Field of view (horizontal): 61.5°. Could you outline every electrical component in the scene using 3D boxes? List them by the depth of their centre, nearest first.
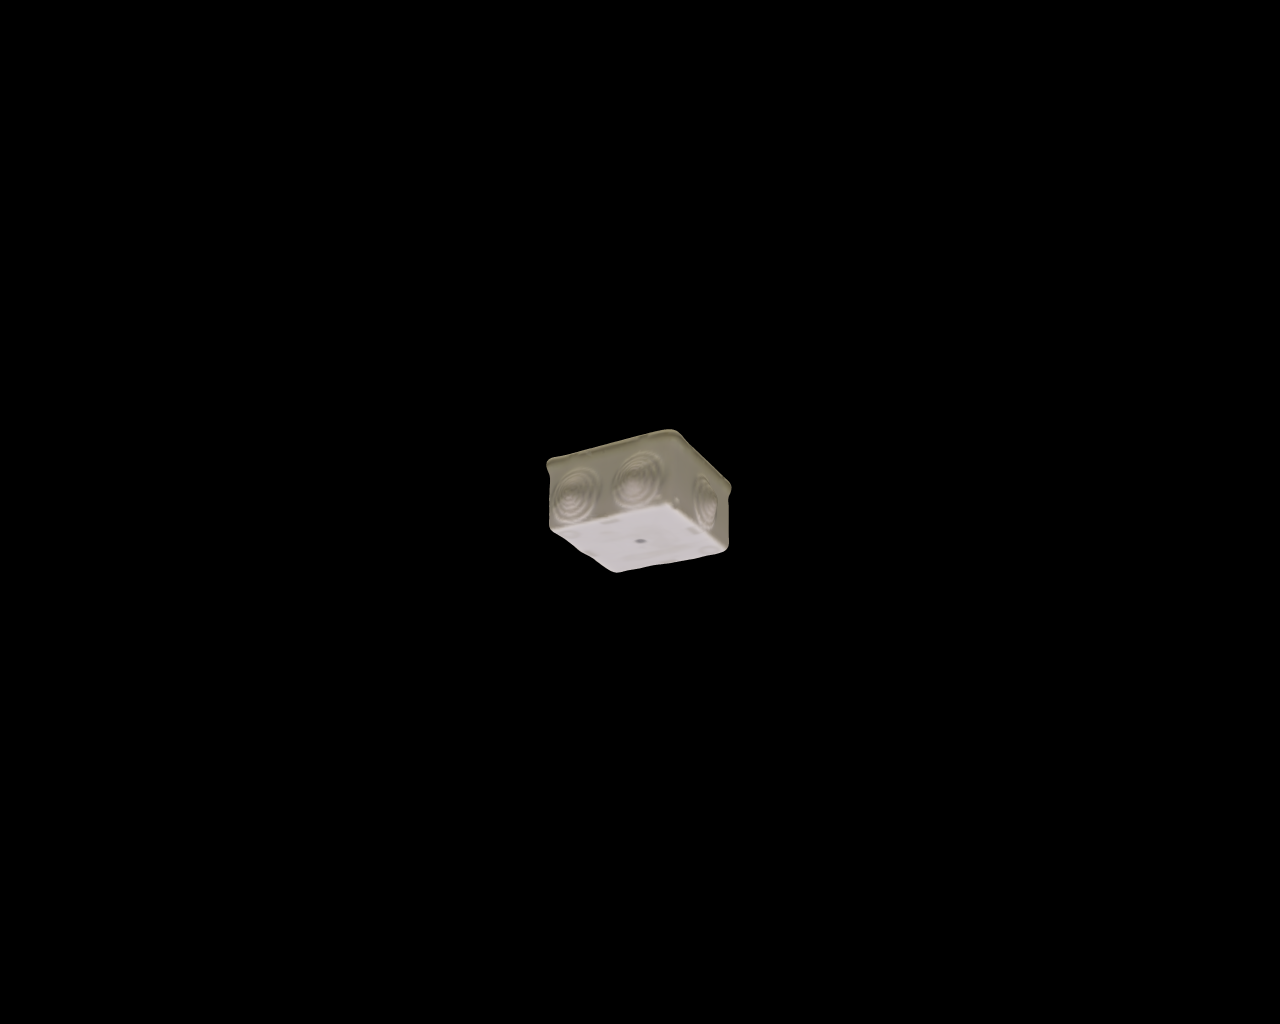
[{"bbox_3d":[0.001,-0.003,0.650,0.099,0.048,0.099,-12,-27,25],"label":"electrical component"}]
